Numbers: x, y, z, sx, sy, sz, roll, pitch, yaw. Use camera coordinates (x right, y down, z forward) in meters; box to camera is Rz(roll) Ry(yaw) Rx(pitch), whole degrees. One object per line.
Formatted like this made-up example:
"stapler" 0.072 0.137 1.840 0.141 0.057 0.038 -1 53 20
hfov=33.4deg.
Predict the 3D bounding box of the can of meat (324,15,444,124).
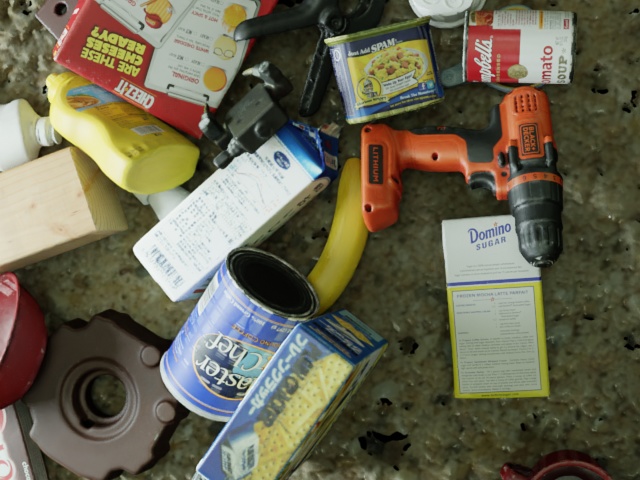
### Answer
"can of meat" 0.064 -0.163 1.023 0.102 0.057 0.084 -14 100 -4

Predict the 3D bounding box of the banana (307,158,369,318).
"banana" 0.006 0.015 1.073 0.069 0.037 0.198 34 96 6

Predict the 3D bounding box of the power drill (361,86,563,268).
"power drill" 0.134 -0.054 1.013 0.188 0.057 0.184 -5 63 9

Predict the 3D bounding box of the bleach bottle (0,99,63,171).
"bleach bottle" -0.398 -0.121 1.135 0.251 0.068 0.102 -1 92 8

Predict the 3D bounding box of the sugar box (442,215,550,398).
"sugar box" 0.171 0.065 1.041 0.093 0.048 0.176 -3 87 11

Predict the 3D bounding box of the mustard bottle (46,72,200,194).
"mustard bottle" -0.216 -0.118 1.077 0.192 0.096 0.058 38 125 29

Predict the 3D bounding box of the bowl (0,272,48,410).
"bowl" -0.326 0.116 1.097 0.055 0.162 0.162 26 97 -31

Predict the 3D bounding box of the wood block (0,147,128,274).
"wood block" -0.320 -0.019 1.106 0.206 0.090 0.090 -19 87 10

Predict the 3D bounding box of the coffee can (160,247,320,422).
"coffee can" -0.079 0.092 1.038 0.103 0.102 0.140 37 115 8

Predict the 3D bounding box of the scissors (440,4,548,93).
"scissors" 0.135 -0.181 1.058 0.202 0.016 0.096 -2 89 10

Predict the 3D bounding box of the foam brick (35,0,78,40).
"foam brick" -0.245 -0.221 1.109 0.053 0.051 0.078 -45 83 8

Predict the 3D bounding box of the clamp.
"clamp" 0.010 -0.206 1.058 0.171 0.039 0.120 -36 125 -4

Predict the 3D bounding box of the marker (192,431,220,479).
"marker" -0.124 0.250 1.110 0.020 0.020 0.121 30 96 8

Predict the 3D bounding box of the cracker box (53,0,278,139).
"cracker box" -0.141 -0.234 1.051 0.164 0.072 0.214 28 97 -21

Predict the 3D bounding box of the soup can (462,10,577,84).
"soup can" 0.187 -0.181 1.004 0.102 0.068 0.068 3 91 10

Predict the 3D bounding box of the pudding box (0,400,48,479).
"pudding box" -0.348 0.227 1.140 0.090 0.039 0.113 -19 87 10

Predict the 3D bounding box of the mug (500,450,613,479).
"mug" 0.227 0.242 1.013 0.117 0.081 0.093 21 94 9
